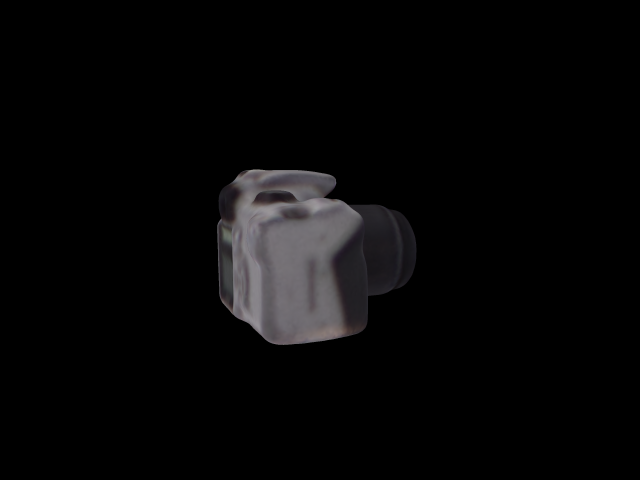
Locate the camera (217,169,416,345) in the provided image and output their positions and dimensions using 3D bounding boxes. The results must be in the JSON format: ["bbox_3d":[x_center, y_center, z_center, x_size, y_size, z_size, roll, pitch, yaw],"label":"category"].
[{"bbox_3d":[0.004,0.001,0.400,0.137,0.101,0.143,-3,7,-22],"label":"camera"}]
